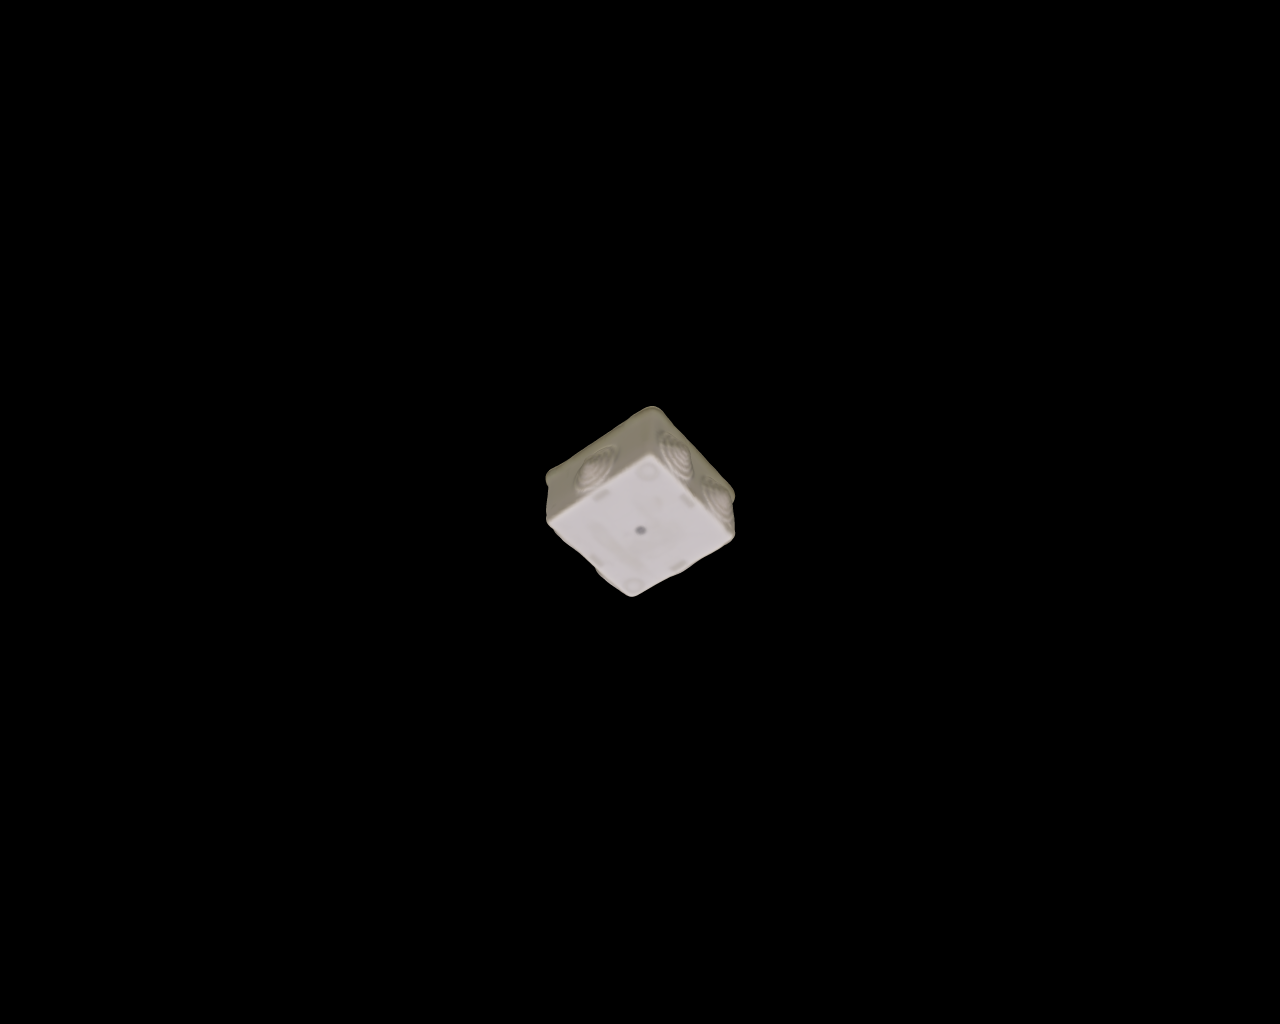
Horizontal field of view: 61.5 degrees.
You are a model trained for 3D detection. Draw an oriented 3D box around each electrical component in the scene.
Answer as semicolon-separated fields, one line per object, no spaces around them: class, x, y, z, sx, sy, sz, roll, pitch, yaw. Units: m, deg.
electrical component;0.001;-0.003;0.650;0.099;0.099;0.048;-32;32;22
